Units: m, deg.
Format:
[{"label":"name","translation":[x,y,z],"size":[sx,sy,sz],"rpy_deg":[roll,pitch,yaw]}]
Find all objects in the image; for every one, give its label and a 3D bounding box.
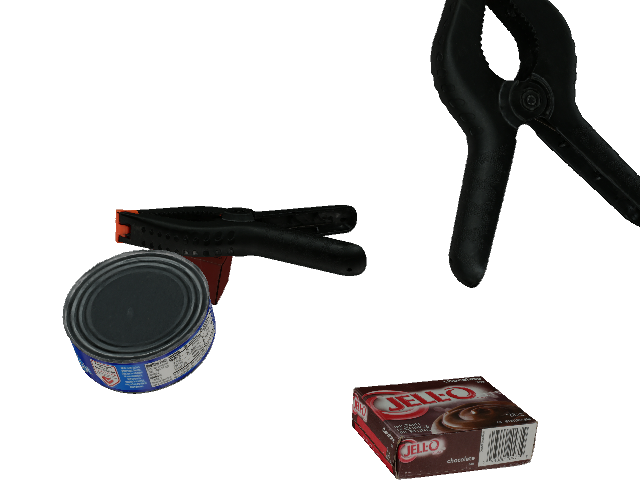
[{"label":"clamp","translation":[-0.061,-0.004,0.867],"size":[0.210,0.036,0.164],"rpy_deg":[1,13,-8]},{"label":"foam brick","translation":[-0.134,0.023,1.093],"size":[0.078,0.051,0.053],"rpy_deg":[15,32,4]},{"label":"clamp","translation":[0.096,-0.062,0.557],"size":[0.120,0.171,0.039],"rpy_deg":[-27,2,-20]},{"label":"pudding box","translation":[0.090,0.137,0.797],"size":[0.113,0.039,0.090],"rpy_deg":[0,16,-20]},{"label":"tuna can","translation":[-0.105,0.047,0.628],"size":[0.086,0.086,0.034],"rpy_deg":[0,-44,7]}]
